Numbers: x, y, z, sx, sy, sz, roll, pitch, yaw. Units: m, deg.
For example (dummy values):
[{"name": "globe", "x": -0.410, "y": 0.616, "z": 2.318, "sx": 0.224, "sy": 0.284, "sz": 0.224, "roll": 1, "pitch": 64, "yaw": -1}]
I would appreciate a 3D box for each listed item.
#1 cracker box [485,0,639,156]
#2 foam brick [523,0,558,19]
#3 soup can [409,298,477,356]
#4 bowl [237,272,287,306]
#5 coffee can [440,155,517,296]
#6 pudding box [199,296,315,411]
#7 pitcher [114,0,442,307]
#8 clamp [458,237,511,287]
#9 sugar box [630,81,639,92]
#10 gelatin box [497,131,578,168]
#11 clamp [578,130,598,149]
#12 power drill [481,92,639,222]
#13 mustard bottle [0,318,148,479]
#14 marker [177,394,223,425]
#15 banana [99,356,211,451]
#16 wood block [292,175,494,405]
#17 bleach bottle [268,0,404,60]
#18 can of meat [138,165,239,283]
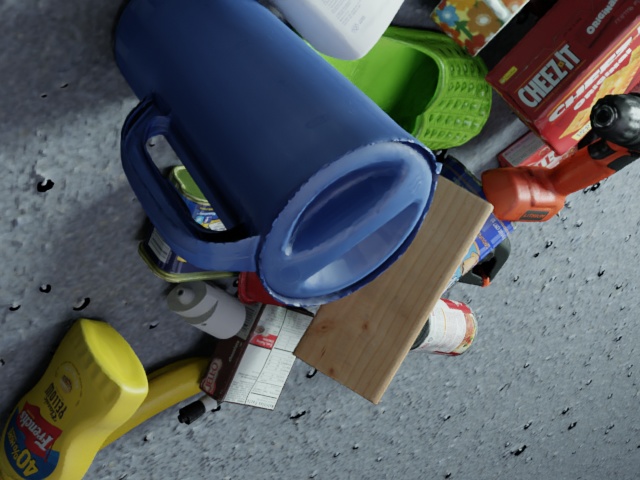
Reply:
[{"name": "cracker box", "x": 0.251, "y": -0.170, "z": 1.003, "sx": 0.164, "sy": 0.072, "sz": 0.213, "roll": -47, "pitch": 165, "yaw": 10}, {"name": "foam brick", "x": 0.200, "y": -0.244, "z": 0.937, "sx": 0.078, "sy": 0.051, "sz": 0.053, "roll": -45, "pitch": 146, "yaw": 7}, {"name": "soup can", "x": 0.128, "y": 0.100, "z": 1.247, "sx": 0.102, "sy": 0.069, "sz": 0.069, "roll": 12, "pitch": 121, "yaw": -49}, {"name": "bowl", "x": -0.006, "y": 0.001, "z": 0.959, "sx": 0.162, "sy": 0.055, "sz": 0.162, "roll": -53, "pitch": 163, "yaw": -24}, {"name": "coffee can", "x": 0.114, "y": -0.002, "z": 1.084, "sx": 0.140, "sy": 0.103, "sz": 0.102, "roll": -42, "pitch": 146, "yaw": 3}, {"name": "pudding box", "x": -0.062, "y": 0.111, "z": 1.070, "sx": 0.089, "sy": 0.039, "sz": 0.113, "roll": 24, "pitch": 91, "yaw": -55}, {"name": "pitcher", "x": -0.050, "y": -0.077, "z": 0.711, "sx": 0.145, "sy": 0.243, "sz": 0.149, "roll": -47, "pitch": 146, "yaw": 10}, {"name": "clamp", "x": 0.186, "y": 0.000, "z": 1.209, "sx": 0.120, "sy": 0.039, "sz": 0.171, "roll": -25, "pitch": 153, "yaw": 8}, {"name": "sugar box", "x": 0.372, "y": -0.181, "z": 1.125, "sx": 0.093, "sy": 0.048, "sz": 0.176, "roll": 4, "pitch": 123, "yaw": -42}, {"name": "gelatin box", "x": 0.242, "y": -0.089, "z": 1.174, "sx": 0.089, "sy": 0.030, "sz": 0.073, "roll": -37, "pitch": 146, "yaw": -6}, {"name": "clamp", "x": 0.347, "y": -0.166, "z": 1.184, "sx": 0.210, "sy": 0.036, "sz": 0.164, "roll": -50, "pitch": 142, "yaw": 10}, {"name": "power drill", "x": 0.244, "y": -0.076, "z": 0.981, "sx": 0.188, "sy": 0.057, "sz": 0.184, "roll": -27, "pitch": 161, "yaw": 38}, {"name": "mustard bottle", "x": -0.233, "y": 0.168, "z": 0.946, "sx": 0.058, "sy": 0.096, "sz": 0.192, "roll": 15, "pitch": 118, "yaw": -52}, {"name": "marker", "x": -0.099, "y": 0.158, "z": 1.117, "sx": 0.120, "sy": 0.020, "sz": 0.020, "roll": -30, "pitch": 146, "yaw": -34}, {"name": "banana", "x": -0.167, "y": 0.162, "z": 1.057, "sx": 0.197, "sy": 0.037, "sz": 0.070, "roll": -25, "pitch": 143, "yaw": -22}, {"name": "wood block", "x": 0.069, "y": 0.038, "z": 0.988, "sx": 0.206, "sy": 0.090, "sz": 0.091, "roll": -60, "pitch": 173, "yaw": 0}, {"name": "bleach bottle", "x": -0.026, "y": -0.228, "z": 0.722, "sx": 0.102, "sy": 0.068, "sz": 0.250, "roll": -60, "pitch": 141, "yaw": -8}, {"name": "can of meat", "x": -0.094, "y": -0.016, "z": 0.908, "sx": 0.101, "sy": 0.057, "sz": 0.084, "roll": -4, "pitch": 131, "yaw": -42}]
